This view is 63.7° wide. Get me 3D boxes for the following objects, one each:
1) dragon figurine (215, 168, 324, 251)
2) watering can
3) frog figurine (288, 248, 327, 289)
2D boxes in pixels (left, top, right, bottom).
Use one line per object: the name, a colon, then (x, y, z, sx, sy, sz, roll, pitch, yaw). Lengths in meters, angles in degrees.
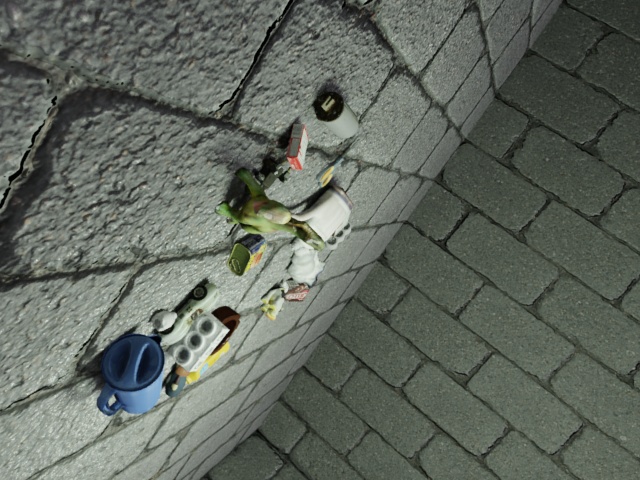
dragon figurine: (-0.097, -0.033, 1.193, 0.123, 0.244, 0.406, -56, 163, -5)
watering can: (0.005, -0.083, 1.651, 0.226, 0.105, 0.343, -52, 161, -7)
frog figurine: (-0.064, 0.080, 1.884, 0.138, 0.124, 0.156, -42, 128, -5)
